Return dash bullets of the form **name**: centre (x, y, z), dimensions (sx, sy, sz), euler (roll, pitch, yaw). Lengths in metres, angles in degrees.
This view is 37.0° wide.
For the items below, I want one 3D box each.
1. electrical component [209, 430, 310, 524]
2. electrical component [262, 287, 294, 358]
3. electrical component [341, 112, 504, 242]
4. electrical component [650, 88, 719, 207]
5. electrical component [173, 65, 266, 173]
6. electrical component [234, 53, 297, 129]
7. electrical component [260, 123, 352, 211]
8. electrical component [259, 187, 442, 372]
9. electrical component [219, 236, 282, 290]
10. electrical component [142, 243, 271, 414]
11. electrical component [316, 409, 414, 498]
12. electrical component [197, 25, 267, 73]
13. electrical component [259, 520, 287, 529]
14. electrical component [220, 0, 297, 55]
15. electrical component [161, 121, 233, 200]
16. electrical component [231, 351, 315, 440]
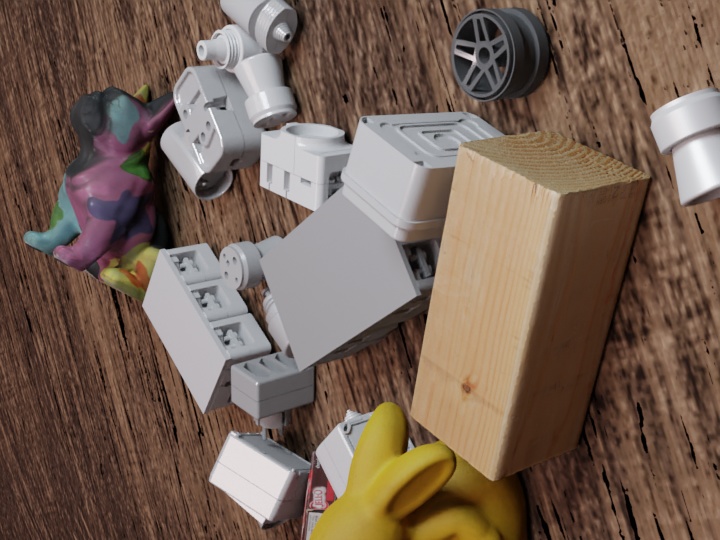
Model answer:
- **electrical component**: centre (-0.097, 0.196, 1.028), dimensions (0.096, 0.062, 0.061), euler (26, 93, 27)
- **electrical component**: centre (-0.068, 0.046, 1.000), dimensions (0.078, 0.040, 0.040), euler (53, 137, 31)
- **electrical component**: centre (0.053, -0.066, 0.744), dimensions (0.078, 0.113, 0.057), euler (43, 128, 38)
- **electrical component**: centre (0.194, -0.069, 0.610), dimensions (0.045, 0.045, 0.055), euler (-32, 74, 52)
- **electrical component**: centre (-0.127, -0.143, 1.008), dimensions (0.054, 0.059, 0.095), euler (-41, 67, 50)
- **electrical component**: centre (-0.083, -0.159, 0.957), dimensions (0.045, 0.045, 0.055), euler (-27, 79, 53)
- **electrical component**: centre (-0.042, -0.091, 0.916), dimensions (0.089, 0.050, 0.055), euler (27, 121, 46)
- **electrical component**: centre (0.000, 0.000, 0.878), dimensions (0.186, 0.060, 0.105), euler (-36, 71, 52)
- **electrical component**: centre (-0.098, -0.006, 1.013), dimensions (0.045, 0.055, 0.045), euler (20, 115, 49)
- **electrical component**: centre (-0.156, 0.057, 1.103), dimensions (0.150, 0.062, 0.089), euler (54, 138, 29)
- **electrical component**: centre (0.008, 0.165, 0.914), dimensions (0.096, 0.062, 0.061), euler (61, 141, 22)
- **electrical component**: centre (-0.117, -0.200, 0.976), dimensions (0.043, 0.062, 0.043), euler (20, 115, 49)
- **electrical component**: centre (-0.097, 0.215, 1.086), dimensions (0.081, 0.043, 0.043), euler (60, 140, 23)
- **electrical component**: centre (-0.084, -0.222, 0.941), dimensions (0.081, 0.043, 0.043), euler (47, 134, 35)
- **electrical component**: centre (-0.158, -0.123, 1.069), dimensions (0.077, 0.044, 0.079), euler (51, 136, 32)
- **electrical component**: centre (-0.083, 0.125, 1.021), dimensions (0.047, 0.066, 0.076), euler (25, 121, 48)
